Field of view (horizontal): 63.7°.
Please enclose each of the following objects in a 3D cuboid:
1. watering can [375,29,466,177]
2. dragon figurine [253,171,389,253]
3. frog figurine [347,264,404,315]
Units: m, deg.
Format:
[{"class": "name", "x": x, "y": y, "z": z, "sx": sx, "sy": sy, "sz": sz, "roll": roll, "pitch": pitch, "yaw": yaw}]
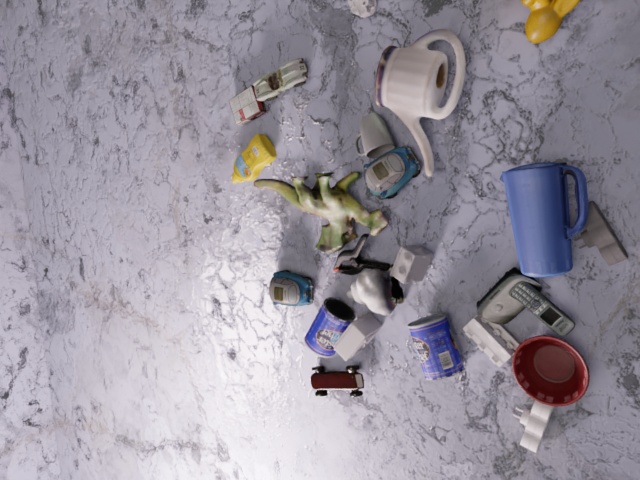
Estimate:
[{"class": "watering can", "x": 0.234, "y": -0.348, "z": 1.279, "sx": 0.226, "sy": 0.344, "sz": 0.104, "roll": 21, "pitch": 16, "yaw": 33}, {"class": "dragon figurine", "x": 0.004, "y": -0.074, "z": 1.464, "sx": 0.409, "sy": 0.240, "sz": 0.124, "roll": -1, "pitch": 15, "yaw": 29}, {"class": "frog figurine", "x": 0.134, "y": 0.143, "z": 1.392, "sx": 0.158, "sy": 0.135, "sz": 0.126, "roll": -12, "pitch": 37, "yaw": 29}]
